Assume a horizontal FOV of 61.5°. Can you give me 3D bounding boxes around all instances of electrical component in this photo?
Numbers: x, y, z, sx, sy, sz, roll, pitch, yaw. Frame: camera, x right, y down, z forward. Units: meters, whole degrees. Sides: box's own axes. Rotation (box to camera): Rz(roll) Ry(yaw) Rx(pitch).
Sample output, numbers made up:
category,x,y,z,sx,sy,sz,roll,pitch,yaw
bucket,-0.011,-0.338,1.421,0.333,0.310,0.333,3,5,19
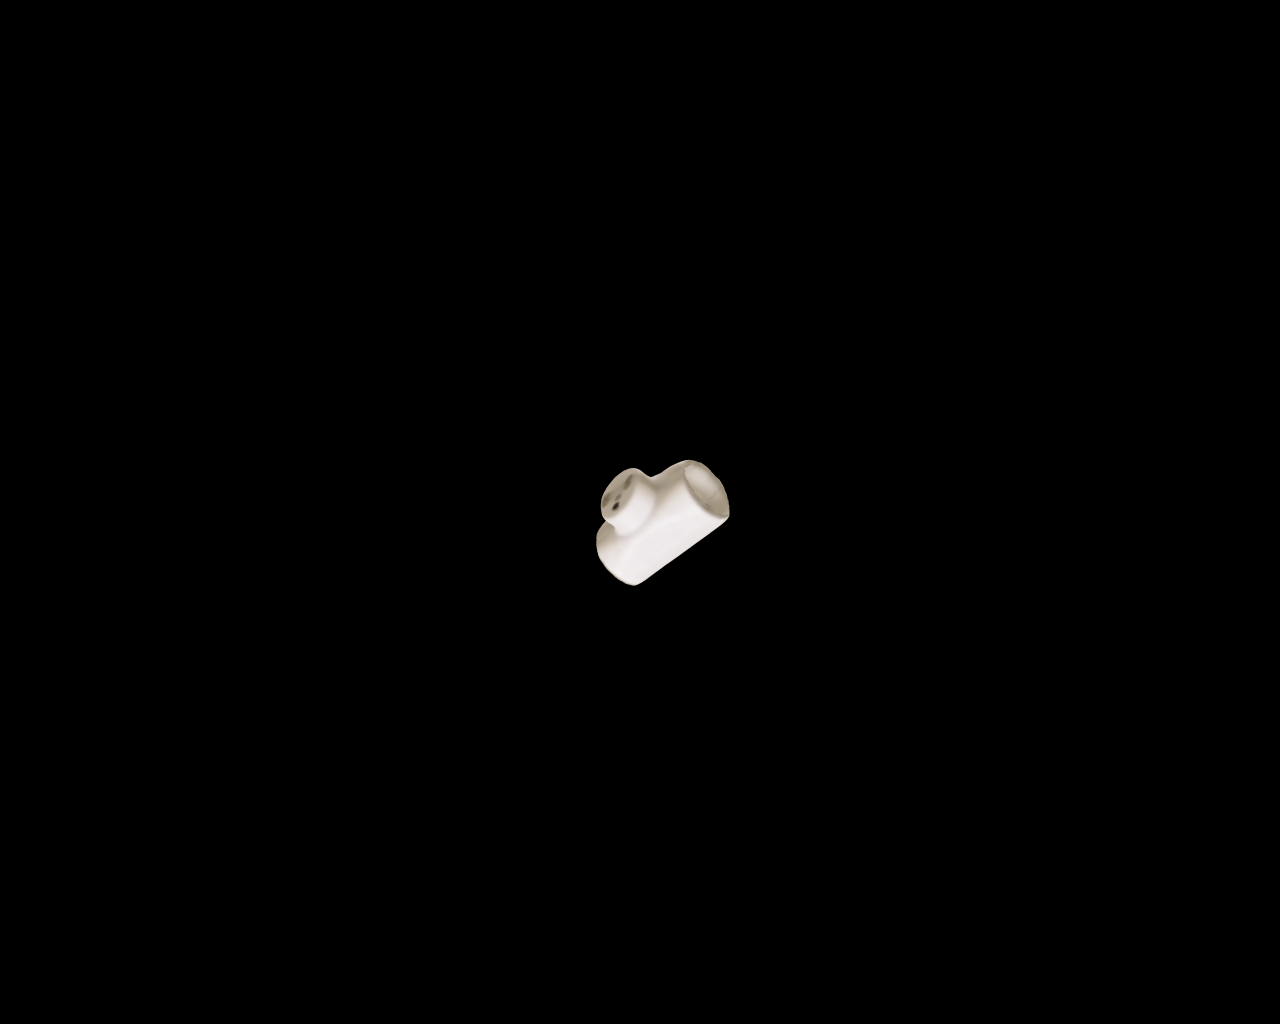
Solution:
category,x,y,z,sx,sy,sz,roll,pitch,yaw
electrical component,0.001,-0.003,0.650,0.079,0.044,0.077,36,-58,-27
